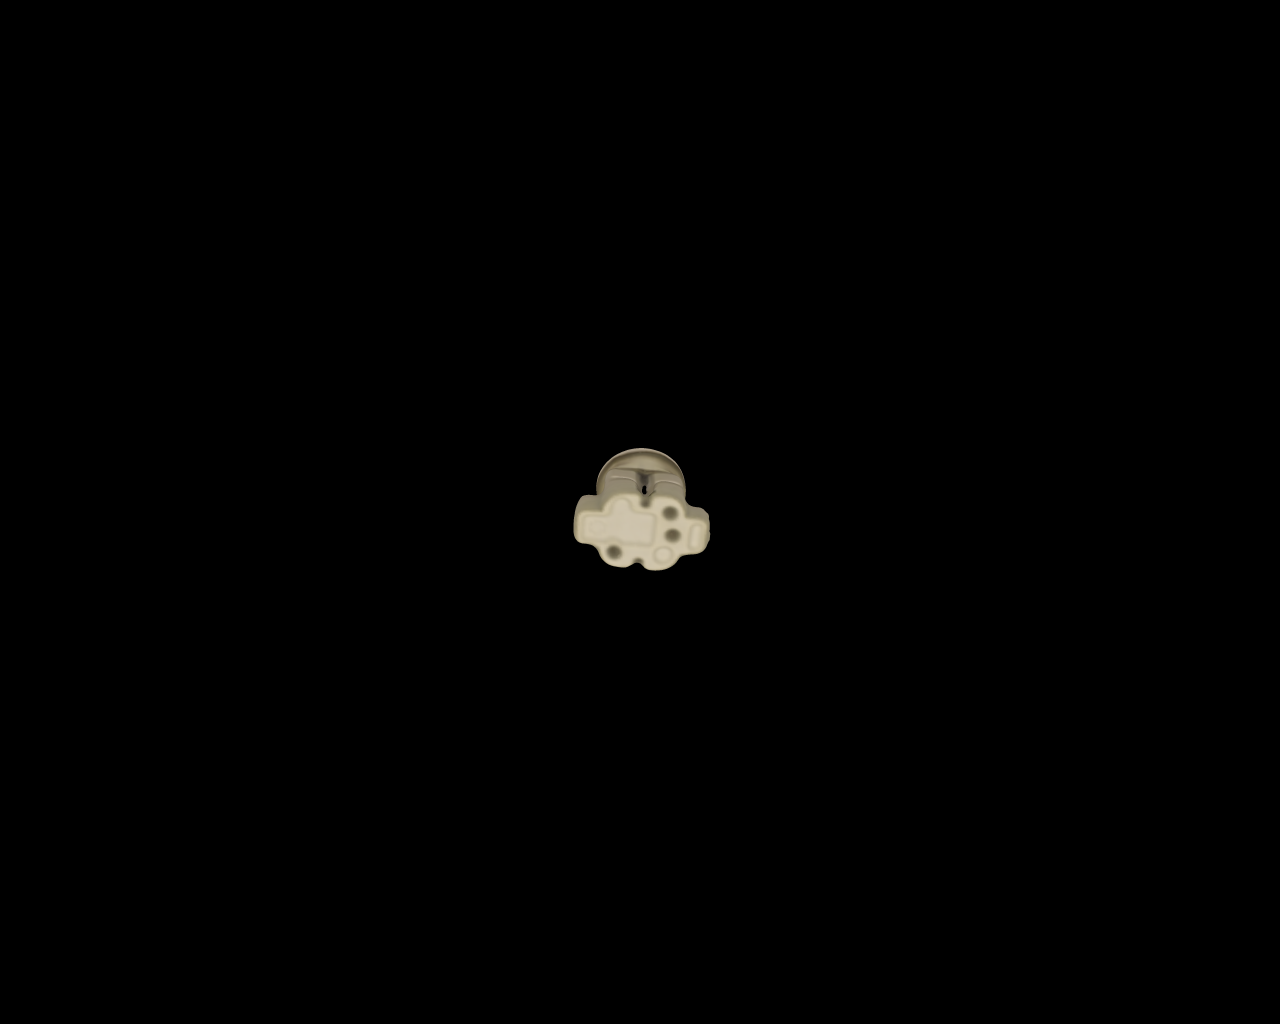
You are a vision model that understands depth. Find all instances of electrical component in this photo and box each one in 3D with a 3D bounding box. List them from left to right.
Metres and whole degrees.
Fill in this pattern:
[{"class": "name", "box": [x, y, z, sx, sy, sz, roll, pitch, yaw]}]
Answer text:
[{"class": "electrical component", "box": [0.001, -0.003, 0.650, 0.078, 0.057, 0.057, 5, 31, -3]}]
